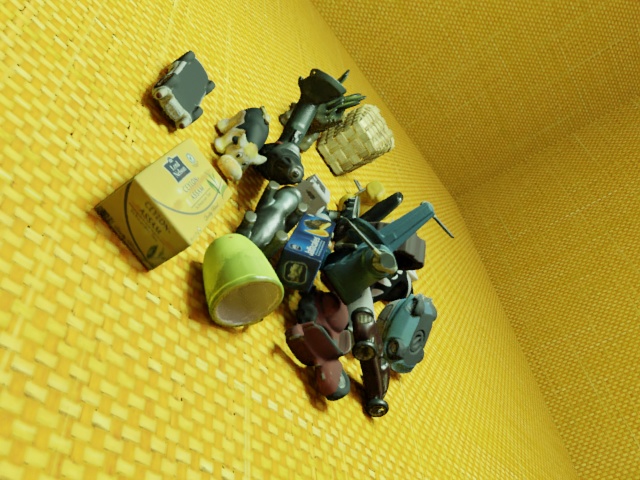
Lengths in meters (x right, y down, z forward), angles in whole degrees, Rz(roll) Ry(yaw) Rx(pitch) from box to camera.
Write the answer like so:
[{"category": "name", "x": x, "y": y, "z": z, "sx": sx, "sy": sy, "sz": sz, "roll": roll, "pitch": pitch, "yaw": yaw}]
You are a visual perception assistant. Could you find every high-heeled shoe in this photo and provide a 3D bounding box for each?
[{"category": "high-heeled shoe", "x": 0.154, "y": 0.126, "z": 1.181, "sx": 0.248, "sy": 0.086, "sz": 0.145, "roll": 36, "pitch": 31, "yaw": -36}]

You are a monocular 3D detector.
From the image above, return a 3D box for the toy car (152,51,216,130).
[{"category": "toy car", "x": -0.217, "y": -0.240, "z": 0.856, "sx": 0.073, "sy": 0.056, "sz": 0.202, "roll": 55, "pitch": 20, "yaw": -30}]

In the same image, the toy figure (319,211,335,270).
[{"category": "toy figure", "x": -0.004, "y": -0.002, "z": 1.022, "sx": 0.155, "sy": 0.064, "sz": 0.057, "roll": -94, "pitch": -176, "yaw": -55}]

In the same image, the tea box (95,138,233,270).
[{"category": "tea box", "x": -0.180, "y": -0.049, "z": 0.652, "sx": 0.098, "sy": 0.068, "sz": 0.170, "roll": 53, "pitch": 22, "yaw": -18}]

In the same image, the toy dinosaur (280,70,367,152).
[{"category": "toy dinosaur", "x": 0.007, "y": -0.311, "z": 1.280, "sx": 0.105, "sy": 0.198, "sz": 0.472, "roll": 48, "pitch": 21, "yaw": -22}]

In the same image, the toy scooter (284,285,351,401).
[{"category": "toy scooter", "x": -0.005, "y": 0.134, "z": 0.794, "sx": 0.135, "sy": 0.075, "sz": 0.184, "roll": 49, "pitch": 25, "yaw": -38}]

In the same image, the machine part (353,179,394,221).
[{"category": "machine part", "x": 0.152, "y": -0.057, "z": 1.439, "sx": 0.243, "sy": 0.079, "sz": 0.079, "roll": 61, "pitch": 20, "yaw": 9}]

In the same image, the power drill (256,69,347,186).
[{"category": "power drill", "x": -0.034, "y": -0.187, "z": 0.934, "sx": 0.086, "sy": 0.207, "sz": 0.232, "roll": 24, "pitch": -3, "yaw": -21}]

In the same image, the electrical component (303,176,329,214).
[{"category": "electrical component", "x": -0.014, "y": -0.091, "z": 1.147, "sx": 0.078, "sy": 0.045, "sz": 0.102, "roll": 89, "pitch": -20, "yaw": -71}]

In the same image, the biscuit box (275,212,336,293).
[{"category": "biscuit box", "x": -0.021, "y": 0.015, "z": 0.864, "sx": 0.063, "sy": 0.059, "sz": 0.203, "roll": 21, "pitch": 20, "yaw": 1}]

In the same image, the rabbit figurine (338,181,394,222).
[{"category": "rabbit figurine", "x": 0.132, "y": -0.030, "z": 1.316, "sx": 0.162, "sy": 0.122, "sz": 0.173, "roll": 59, "pitch": 8, "yaw": -54}]

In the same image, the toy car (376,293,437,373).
[{"category": "toy car", "x": 0.159, "y": 0.177, "z": 1.074, "sx": 0.103, "sy": 0.161, "sz": 0.109, "roll": 18, "pitch": -3, "yaw": 39}]

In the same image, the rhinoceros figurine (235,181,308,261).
[{"category": "rhinoceros figurine", "x": -0.072, "y": -0.025, "z": 0.822, "sx": 0.073, "sy": 0.112, "sz": 0.190, "roll": 29, "pitch": 37, "yaw": -1}]

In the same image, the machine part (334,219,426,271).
[{"category": "machine part", "x": 0.118, "y": 0.013, "z": 1.043, "sx": 0.179, "sy": 0.180, "sz": 0.056, "roll": 33, "pitch": 64, "yaw": -51}]

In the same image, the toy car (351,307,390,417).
[{"category": "toy car", "x": 0.086, "y": 0.201, "z": 0.873, "sx": 0.089, "sy": 0.053, "sz": 0.201, "roll": -92, "pitch": 169, "yaw": -58}]

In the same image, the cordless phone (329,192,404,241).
[{"category": "cordless phone", "x": 0.101, "y": -0.062, "z": 1.168, "sx": 0.088, "sy": 0.184, "sz": 0.147, "roll": 50, "pitch": 22, "yaw": -13}]

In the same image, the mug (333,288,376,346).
[{"category": "mug", "x": 0.058, "y": 0.137, "z": 0.938, "sx": 0.109, "sy": 0.081, "sz": 0.107, "roll": 16, "pitch": 56, "yaw": -71}]

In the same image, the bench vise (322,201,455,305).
[{"category": "bench vise", "x": 0.102, "y": 0.004, "z": 0.867, "sx": 0.129, "sy": 0.241, "sz": 0.223, "roll": 54, "pitch": -17, "yaw": 5}]

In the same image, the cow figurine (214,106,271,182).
[{"category": "cow figurine", "x": -0.123, "y": -0.164, "z": 0.907, "sx": 0.068, "sy": 0.098, "sz": 0.167, "roll": 51, "pitch": 20, "yaw": -35}]
